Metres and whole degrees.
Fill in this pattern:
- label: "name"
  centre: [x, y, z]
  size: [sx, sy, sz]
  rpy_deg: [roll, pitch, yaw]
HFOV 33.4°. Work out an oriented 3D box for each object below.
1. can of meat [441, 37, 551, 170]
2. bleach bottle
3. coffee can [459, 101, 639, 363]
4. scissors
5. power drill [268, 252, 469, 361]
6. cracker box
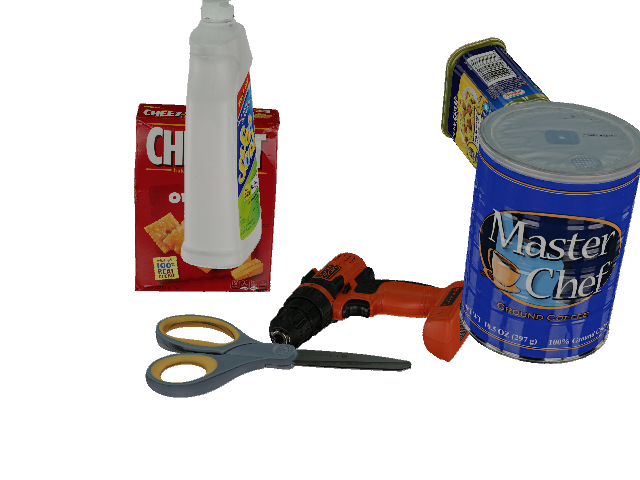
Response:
- label: "can of meat"
  centre: [0.148, -0.105, 0.903]
  size: [0.057, 0.102, 0.084]
  rpy_deg: [-17, 48, -14]
- label: "bleach bottle"
  centre: [-0.098, -0.106, 1.026]
  size: [0.068, 0.251, 0.102]
  rpy_deg: [6, 26, 13]
- label: "coffee can"
  centre: [0.148, -0.006, 0.696]
  size: [0.103, 0.140, 0.103]
  rpy_deg: [1, 32, -1]
- label: "scissors"
  centre: [-0.043, 0.097, 0.797]
  size: [0.202, 0.016, 0.096]
  rpy_deg: [12, 37, 22]
- label: "power drill"
  centre: [0.058, 0.074, 1.118]
  size: [0.188, 0.057, 0.184]
  rpy_deg: [11, 29, 24]
- label: "cracker box"
  centre: [-0.135, -0.046, 1.252]
  size: [0.164, 0.214, 0.072]
  rpy_deg: [2, 22, -6]
